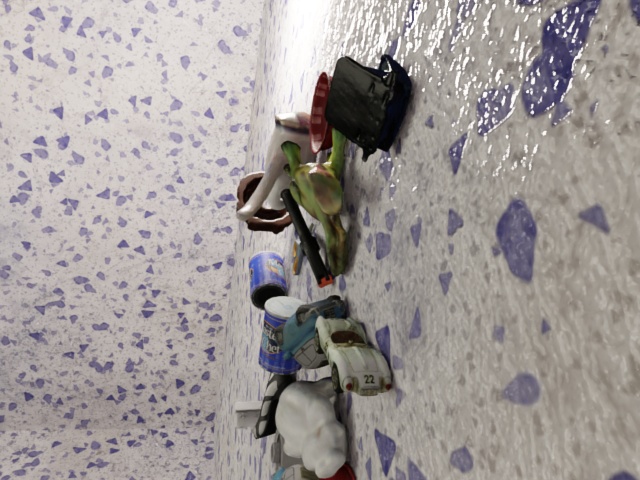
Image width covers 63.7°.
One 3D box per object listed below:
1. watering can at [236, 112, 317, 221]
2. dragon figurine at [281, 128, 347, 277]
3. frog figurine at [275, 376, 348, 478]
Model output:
[{"bbox_3d":[-0.076,-0.164,1.110,0.352,0.104,0.221,-42,-33,-67],"label":"watering can"},{"bbox_3d":[0.003,-0.048,0.948,0.403,0.122,0.247,85,177,-67],"label":"dragon figurine"},{"bbox_3d":[-0.016,0.313,0.841,0.135,0.122,0.163,-55,16,27],"label":"frog figurine"}]
